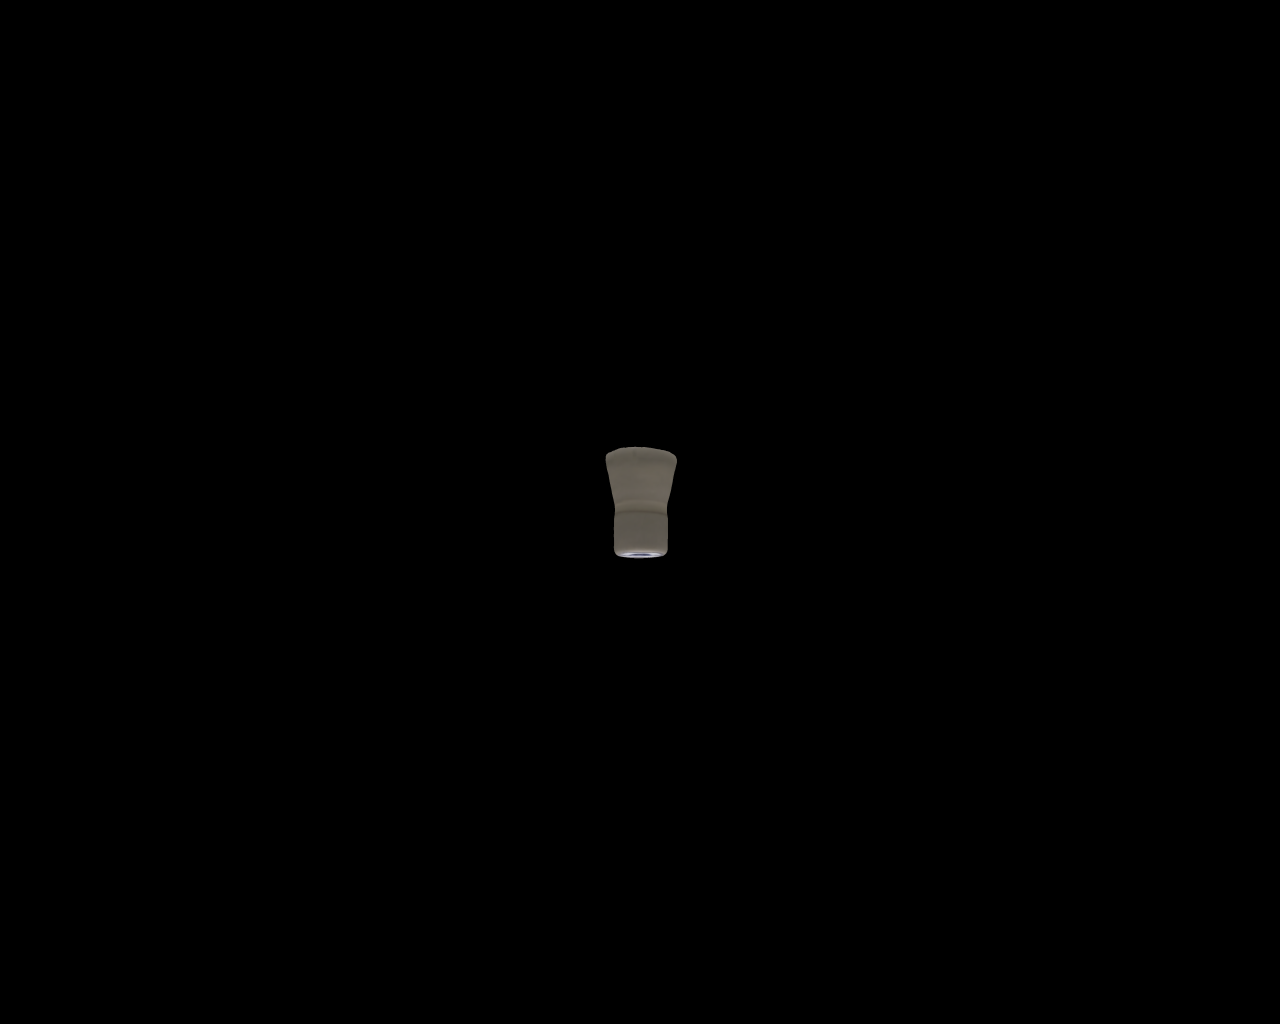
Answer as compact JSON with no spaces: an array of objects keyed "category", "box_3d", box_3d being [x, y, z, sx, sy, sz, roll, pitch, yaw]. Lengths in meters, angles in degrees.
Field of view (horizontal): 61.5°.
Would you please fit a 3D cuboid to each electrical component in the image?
[{"category":"electrical component","box_3d":[0.001,-0.003,0.650,0.044,0.065,0.044,0,-11,0]}]
